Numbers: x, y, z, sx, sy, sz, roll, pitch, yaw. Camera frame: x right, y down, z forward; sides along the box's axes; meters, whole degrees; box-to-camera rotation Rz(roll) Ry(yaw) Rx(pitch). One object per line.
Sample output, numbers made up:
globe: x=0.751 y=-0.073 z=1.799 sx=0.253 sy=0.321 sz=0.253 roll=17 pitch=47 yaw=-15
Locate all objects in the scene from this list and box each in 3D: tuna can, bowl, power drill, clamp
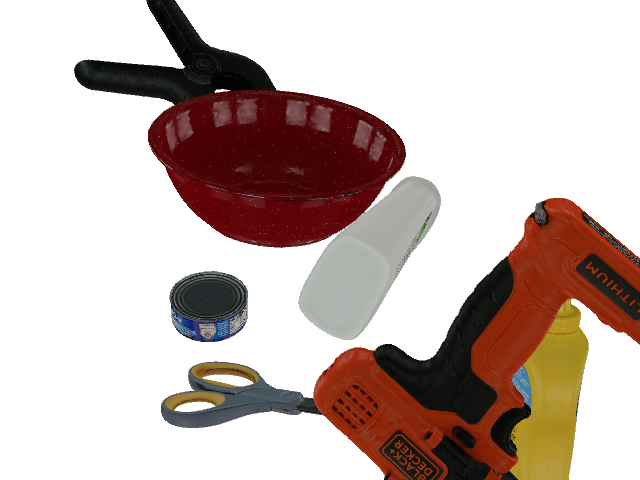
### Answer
tuna can: x=-0.122 y=0.073 z=1.175 sx=0.086 sy=0.034 sz=0.086 roll=1 pitch=36 yaw=-1
bowl: x=-0.028 y=-0.041 z=0.679 sx=0.162 sy=0.055 sz=0.162 roll=4 pitch=29 yaw=-2
power drill: x=0.115 y=0.085 z=0.584 sx=0.184 sy=0.188 sz=0.057 roll=42 pitch=14 yaw=0
clamp: x=-0.100 y=-0.141 z=0.870 sx=0.171 sy=0.120 sz=0.039 roll=24 pitch=-28 yaw=-4

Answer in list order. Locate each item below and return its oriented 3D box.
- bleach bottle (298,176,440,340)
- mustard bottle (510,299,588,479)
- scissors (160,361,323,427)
bleach bottle: x=0.064 y=0.001 z=1.045 sx=0.068 sy=0.103 sz=0.250 roll=33 pitch=28 yaw=8
mustard bottle: x=0.179 y=0.124 z=0.857 sx=0.058 sy=0.192 sz=0.096 roll=3 pitch=19 yaw=2
scissors: x=-0.042 y=0.130 z=0.815 sx=0.202 sy=0.016 sz=0.096 roll=12 pitch=28 yaw=42
